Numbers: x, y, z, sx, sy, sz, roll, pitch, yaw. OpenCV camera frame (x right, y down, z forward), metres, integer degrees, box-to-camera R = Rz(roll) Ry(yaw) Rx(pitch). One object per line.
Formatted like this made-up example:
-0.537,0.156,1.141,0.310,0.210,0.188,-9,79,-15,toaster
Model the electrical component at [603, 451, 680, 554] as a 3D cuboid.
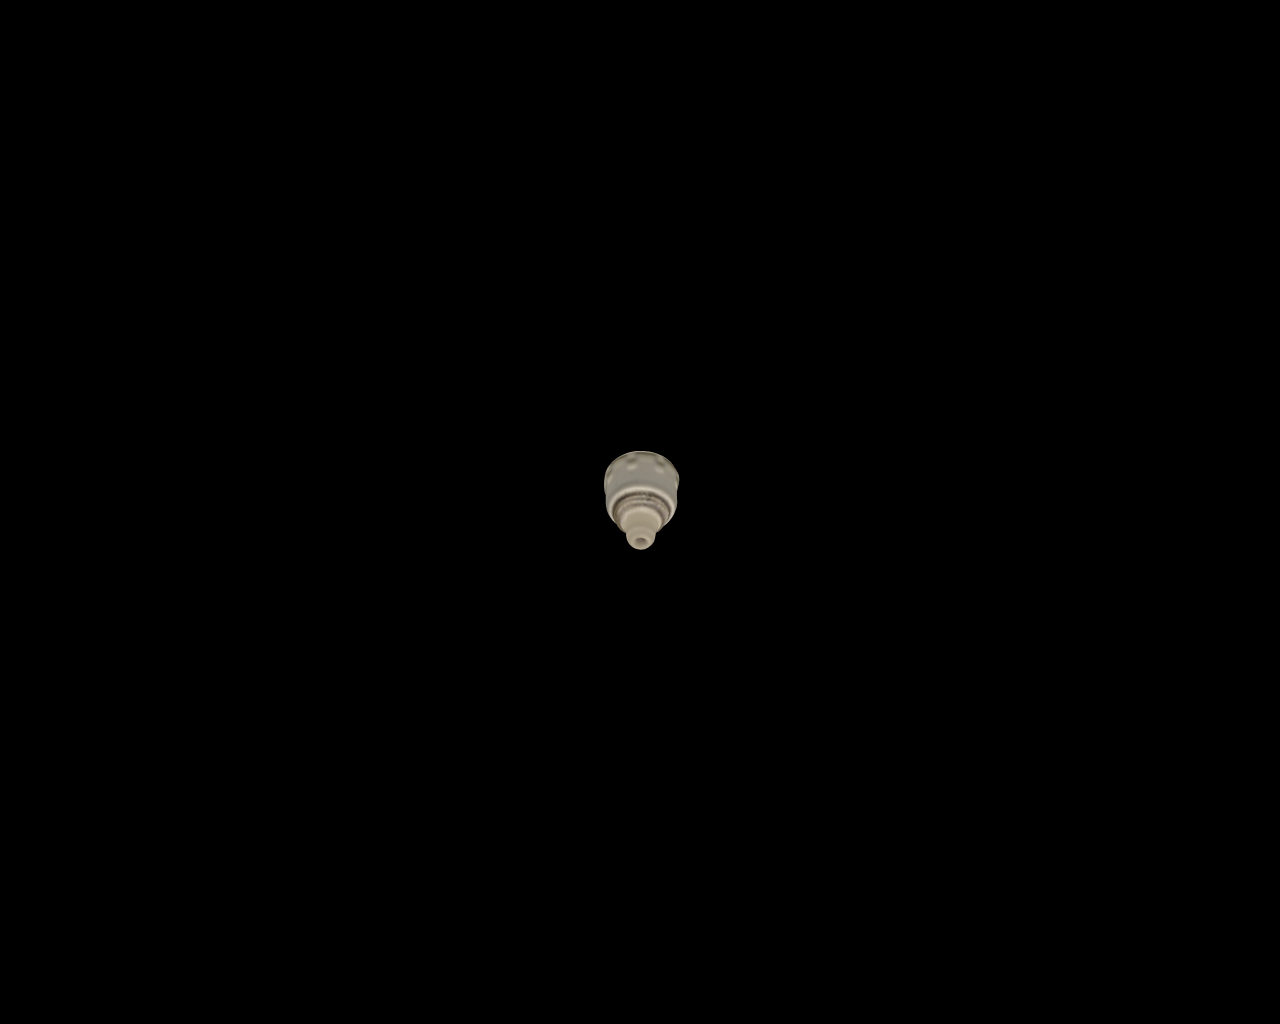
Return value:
0.001,-0.003,0.650,0.048,0.048,0.062,0,44,0,electrical component
